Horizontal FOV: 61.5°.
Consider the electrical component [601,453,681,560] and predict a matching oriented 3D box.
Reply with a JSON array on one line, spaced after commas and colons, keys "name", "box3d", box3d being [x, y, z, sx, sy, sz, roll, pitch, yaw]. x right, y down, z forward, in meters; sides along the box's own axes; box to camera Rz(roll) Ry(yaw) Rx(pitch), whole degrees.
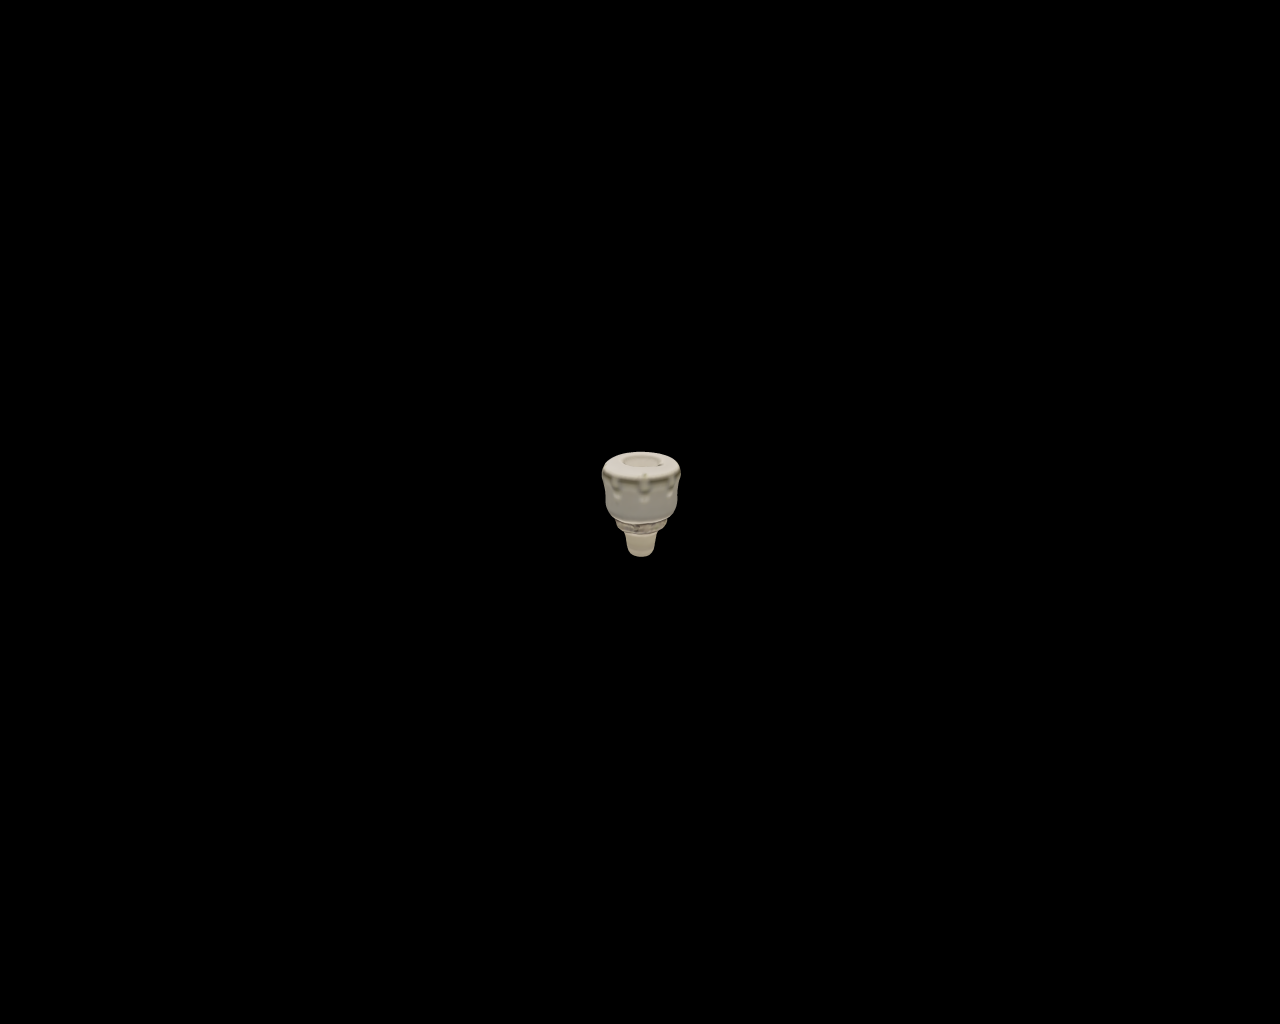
[{"name": "electrical component", "box3d": [0.001, -0.003, 0.650, 0.048, 0.062, 0.048, 0, 19, 0]}]
